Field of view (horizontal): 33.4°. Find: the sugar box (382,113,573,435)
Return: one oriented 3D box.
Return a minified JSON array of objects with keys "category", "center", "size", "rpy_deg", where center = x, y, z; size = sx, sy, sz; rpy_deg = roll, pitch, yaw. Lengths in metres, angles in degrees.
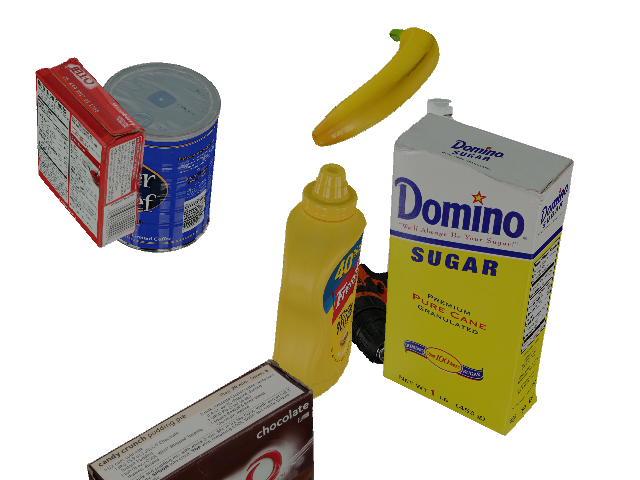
[{"category":"sugar box","center":[0.086,0.022,0.621],"size":[0.093,0.176,0.048],"rpy_deg":[22,43,29]}]

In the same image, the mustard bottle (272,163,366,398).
[{"category":"mustard bottle","center":[0.000,0.026,0.832],"size":[0.058,0.192,0.096],"rpy_deg":[18,36,17]}]

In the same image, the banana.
[{"category":"banana","center":[0.061,-0.142,0.951],"size":[0.070,0.037,0.197],"rpy_deg":[-17,25,40]}]

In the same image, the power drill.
[{"category":"power drill","center":[0.104,0.061,1.117],"size":[0.187,0.057,0.184],"rpy_deg":[-6,28,-15]}]

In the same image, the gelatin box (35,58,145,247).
[{"category":"gelatin box","center":[-0.138,-0.052,0.636],"size":[0.030,0.089,0.073],"rpy_deg":[-27,59,-33]}]

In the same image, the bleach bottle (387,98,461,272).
[{"category":"bleach bottle","center":[0.132,-0.048,1.314],"size":[0.102,0.251,0.068],"rpy_deg":[-4,17,-17]}]

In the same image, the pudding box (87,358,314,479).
[{"category":"pudding box","center":[-0.055,0.123,0.529],"size":[0.113,0.090,0.039],"rpy_deg":[-29,46,-33]}]

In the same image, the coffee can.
[{"category":"coffee can","center":[-0.146,-0.074,0.963],"size":[0.102,0.103,0.140],"rpy_deg":[0,-44,-11]}]
